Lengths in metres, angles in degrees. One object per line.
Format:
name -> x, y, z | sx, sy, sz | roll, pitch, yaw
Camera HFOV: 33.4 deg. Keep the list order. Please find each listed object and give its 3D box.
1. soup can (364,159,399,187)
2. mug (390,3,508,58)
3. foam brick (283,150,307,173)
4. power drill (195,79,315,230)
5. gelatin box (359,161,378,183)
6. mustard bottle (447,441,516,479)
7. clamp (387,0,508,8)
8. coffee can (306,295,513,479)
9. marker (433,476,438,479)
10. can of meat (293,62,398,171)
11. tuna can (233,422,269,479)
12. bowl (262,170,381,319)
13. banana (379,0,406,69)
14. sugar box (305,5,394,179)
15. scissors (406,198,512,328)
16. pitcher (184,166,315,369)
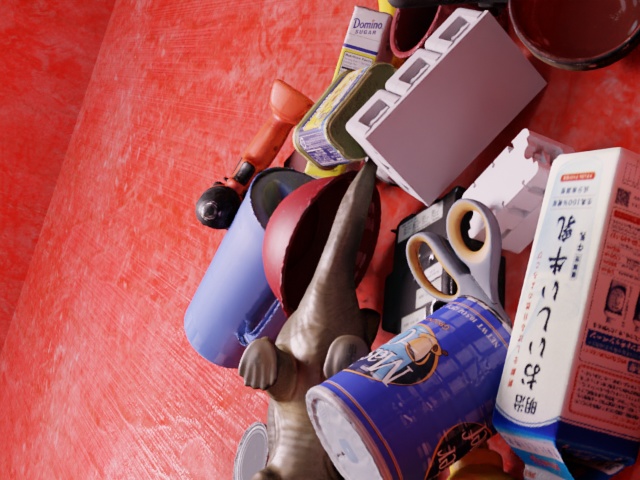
soup can -> 0.094, -0.108, 1.047 | 0.102, 0.068, 0.068 | -50, 33, 42
mug -> 0.132, -0.211, 1.017 | 0.117, 0.081, 0.093 | -41, 39, 49
foam brick -> -0.003, -0.086, 1.256 | 0.078, 0.051, 0.053 | -45, 37, 46
power drill -> -0.078, -0.095, 1.240 | 0.188, 0.057, 0.184 | -55, 2, 6
gelatin box -> 0.052, -0.111, 1.182 | 0.073, 0.030, 0.089 | -61, 26, 24
mustard bottle -> 0.121, 0.229, 0.775 | 0.096, 0.058, 0.191 | 126, 151, -48
clamp -> 0.141, -0.221, 0.918 | 0.120, 0.171, 0.039 | -87, -4, -64
coffee can -> 0.075, 0.119, 0.787 | 0.103, 0.140, 0.103 | 50, 158, 28
marker -> 0.093, 0.179, 0.914 | 0.020, 0.020, 0.121 | -30, 47, 56
can of meat -> 0.031, -0.117, 1.001 | 0.102, 0.057, 0.084 | -52, 15, -12
tuna can -> -0.063, 0.246, 1.180 | 0.086, 0.033, 0.086 | -45, 36, 46
bowl -> -0.007, 0.001, 1.045 | 0.055, 0.161, 0.162 | 24, 97, 31
banana -> 0.067, -0.221, 1.185 | 0.037, 0.070, 0.197 | 87, -157, -68
sugar box -> 0.035, -0.144, 1.101 | 0.093, 0.048, 0.176 | 11, -86, -80
scissors -> 0.141, 0.044, 0.821 | 0.202, 0.016, 0.096 | 44, 117, 37
pitcher -> -0.065, 0.048, 1.209 | 0.145, 0.149, 0.243 | 48, 132, 15
